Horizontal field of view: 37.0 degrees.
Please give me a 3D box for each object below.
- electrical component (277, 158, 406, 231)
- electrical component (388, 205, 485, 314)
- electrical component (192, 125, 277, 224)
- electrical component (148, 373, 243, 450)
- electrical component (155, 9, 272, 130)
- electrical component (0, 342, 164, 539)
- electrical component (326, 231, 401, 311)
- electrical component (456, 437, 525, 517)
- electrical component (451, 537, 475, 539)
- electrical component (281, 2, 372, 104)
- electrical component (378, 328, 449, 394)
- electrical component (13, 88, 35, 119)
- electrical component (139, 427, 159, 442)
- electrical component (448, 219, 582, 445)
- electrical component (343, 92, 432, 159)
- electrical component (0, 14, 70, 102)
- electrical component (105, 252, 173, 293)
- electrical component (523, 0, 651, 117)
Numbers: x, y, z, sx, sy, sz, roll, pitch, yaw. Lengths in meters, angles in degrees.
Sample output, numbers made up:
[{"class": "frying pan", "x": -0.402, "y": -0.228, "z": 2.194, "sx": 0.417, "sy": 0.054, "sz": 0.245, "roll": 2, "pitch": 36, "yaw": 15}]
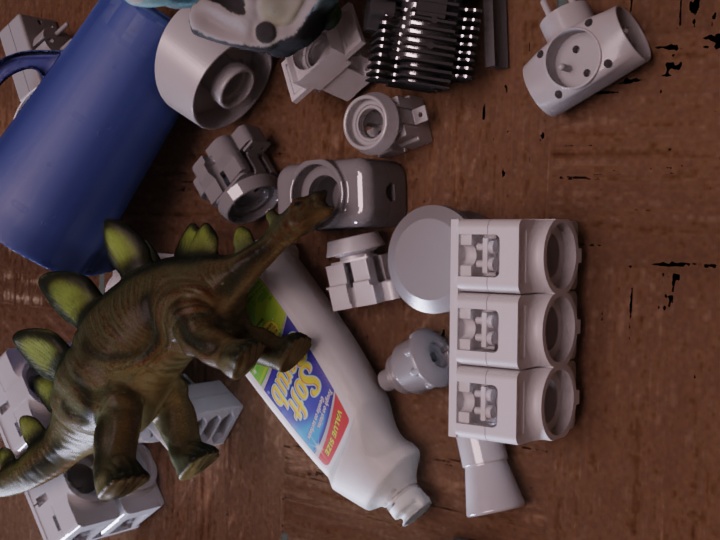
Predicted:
[{"class": "electrical component", "x": -0.018, "y": -0.060, "z": 0.864, "sx": 0.095, "sy": 0.059, "sz": 0.053, "roll": -1, "pitch": 90, "yaw": 37}, {"class": "electrical component", "x": 0.065, "y": -0.008, "z": 0.809, "sx": 0.080, "sy": 0.051, "sz": 0.080, "roll": 1, "pitch": 92, "yaw": 37}, {"class": "electrical component", "x": -0.104, "y": -0.077, "z": 0.929, "sx": 0.078, "sy": 0.058, "sz": 0.057, "roll": -45, "pitch": 63, "yaw": 29}, {"class": "electrical component", "x": -0.159, "y": 0.120, "z": 0.969, "sx": 0.077, "sy": 0.066, "sz": 0.047, "roll": 42, "pitch": 114, "yaw": 28}, {"class": "electrical component", "x": -0.125, "y": -0.172, "z": 0.918, "sx": 0.064, "sy": 0.099, "sz": 0.099, "roll": 40, "pitch": 114, "yaw": 22}, {"class": "electrical component", "x": -0.274, "y": 0.161, "z": 1.031, "sx": 0.060, "sy": 0.105, "sz": 0.186, "roll": -41, "pitch": 68, "yaw": 30}, {"class": "electrical component", "x": 0.000, "y": 0.000, "z": 0.862, "sx": 0.066, "sy": 0.048, "sz": 0.055, "roll": -12, "pitch": 92, "yaw": 36}, {"class": "electrical component", "x": 0.094, "y": 0.147, "z": 0.799, "sx": 0.044, "sy": 0.044, "sz": 0.065, "roll": -21, "pitch": 74, "yaw": 35}, {"class": "electrical component", "x": 0.057, "y": 0.232, "z": 0.812, "sx": 0.077, "sy": 0.066, "sz": 0.047, "roll": -1, "pitch": 91, "yaw": 37}, {"class": "electrical component", "x": -0.021, "y": -0.169, "z": 0.860, "sx": 0.081, "sy": 0.064, "sz": 0.042, "roll": -35, "pitch": 57, "yaw": 32}, {"class": "electrical component", "x": 0.040, "y": 0.076, "z": 0.835, "sx": 0.062, "sy": 0.048, "sz": 0.048, "roll": -32, "pitch": 73, "yaw": 40}, {"class": "electrical component", "x": -0.289, "y": -0.137, "z": 1.056, "sx": 0.099, "sy": 0.064, "sz": 0.099, "roll": 5, "pitch": 101, "yaw": 28}, {"class": "electrical component", "x": -0.211, "y": 0.124, "z": 1.001, "sx": 0.051, "sy": 0.080, "sz": 0.080, "roll": -6, "pitch": 88, "yaw": 31}, {"class": "electrical component", "x": 0.112, "y": 0.040, "z": 0.751, "sx": 0.062, "sy": 0.089, "sz": 0.150, "roll": 2, "pitch": 92, "yaw": 37}, {"class": "electrical component", "x": 0.020, "y": -0.112, "z": 0.837, "sx": 0.066, "sy": 0.055, "sz": 0.048, "roll": -18, "pitch": 81, "yaw": 36}, {"class": "electrical component", "x": -0.315, "y": -0.221, "z": 1.087, "sx": 0.076, "sy": 0.047, "sz": 0.083, "roll": -30, "pitch": 74, "yaw": 33}, {"class": "electrical component", "x": -0.201, "y": 0.029, "z": 1.008, "sx": 0.056, "sy": 0.050, "sz": 0.089, "roll": 6, "pitch": 95, "yaw": 36}, {"class": "electrical component", "x": 0.150, "y": -0.159, "z": 0.746, "sx": 0.077, "sy": 0.044, "sz": 0.079, "roll": -30, "pitch": 74, "yaw": 33}]
